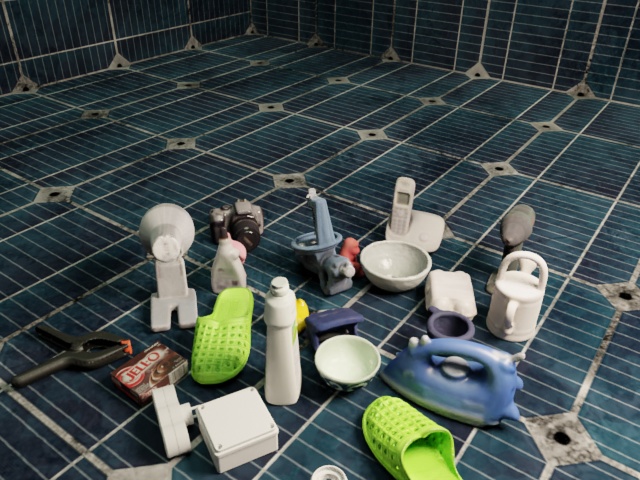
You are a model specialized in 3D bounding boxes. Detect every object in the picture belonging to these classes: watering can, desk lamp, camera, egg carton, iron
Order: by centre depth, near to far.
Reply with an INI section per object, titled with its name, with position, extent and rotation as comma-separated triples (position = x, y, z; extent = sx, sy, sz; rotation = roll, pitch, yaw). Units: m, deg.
[iron]
position = 0.235, 0.229, 1.026
extent = 0.257, 0.141, 0.119
rotation = 11, 33, 16
[watering can]
position = 0.409, 0.102, 1.186
extent = 0.101, 0.194, 0.173
rotation = 3, 32, 4
[desk lamp]
position = -0.320, 0.051, 1.227
extent = 0.118, 0.214, 0.202
rotation = -7, 33, -13
[egg carton]
position = 0.285, 0.124, 1.264
extent = 0.107, 0.069, 0.150
rotation = 4, 32, 4
[camera]
position = -0.211, -0.036, 1.477
extent = 0.143, 0.101, 0.136
rotation = -7, 33, -12

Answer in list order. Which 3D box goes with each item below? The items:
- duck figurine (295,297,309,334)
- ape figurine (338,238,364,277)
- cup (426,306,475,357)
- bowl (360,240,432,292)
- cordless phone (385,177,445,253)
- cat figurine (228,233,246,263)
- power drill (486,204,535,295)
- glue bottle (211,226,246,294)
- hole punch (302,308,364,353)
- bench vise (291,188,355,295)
[duck figurine]
position = -0.066, 0.147, 1.201
extent = 0.077, 0.086, 0.105
rotation = 21, 37, 29
[ape figurine]
position = 0.072, 0.038, 1.375
extent = 0.076, 0.092, 0.078
rotation = 7, 32, 9
[cup]
position = 0.243, 0.194, 1.127
extent = 0.092, 0.095, 0.117
rotation = -13, 35, -21
[bowl]
position = 0.175, 0.072, 1.339
extent = 0.167, 0.075, 0.167
rotation = 1, 32, 0
[cordless phone]
position = 0.245, -0.065, 1.457
extent = 0.147, 0.185, 0.094
rotation = 9, 33, 13
[cat figurine]
position = -0.209, 0.031, 1.352
extent = 0.067, 0.118, 0.127
rotation = -7, 33, -13
[power drill]
position = 0.435, 0.024, 1.298
extent = 0.075, 0.208, 0.230
rotation = 15, 34, 21
[glue bottle]
position = -0.207, 0.045, 1.277
extent = 0.078, 0.173, 0.037
rotation = 5, 32, 7
[hole punch]
position = 0.025, 0.172, 1.159
extent = 0.109, 0.091, 0.100
rotation = -11, 34, -18
[bench vise]
position = 0.020, 0.000, 1.313
extent = 0.206, 0.220, 0.122
rotation = 24, 39, 33
